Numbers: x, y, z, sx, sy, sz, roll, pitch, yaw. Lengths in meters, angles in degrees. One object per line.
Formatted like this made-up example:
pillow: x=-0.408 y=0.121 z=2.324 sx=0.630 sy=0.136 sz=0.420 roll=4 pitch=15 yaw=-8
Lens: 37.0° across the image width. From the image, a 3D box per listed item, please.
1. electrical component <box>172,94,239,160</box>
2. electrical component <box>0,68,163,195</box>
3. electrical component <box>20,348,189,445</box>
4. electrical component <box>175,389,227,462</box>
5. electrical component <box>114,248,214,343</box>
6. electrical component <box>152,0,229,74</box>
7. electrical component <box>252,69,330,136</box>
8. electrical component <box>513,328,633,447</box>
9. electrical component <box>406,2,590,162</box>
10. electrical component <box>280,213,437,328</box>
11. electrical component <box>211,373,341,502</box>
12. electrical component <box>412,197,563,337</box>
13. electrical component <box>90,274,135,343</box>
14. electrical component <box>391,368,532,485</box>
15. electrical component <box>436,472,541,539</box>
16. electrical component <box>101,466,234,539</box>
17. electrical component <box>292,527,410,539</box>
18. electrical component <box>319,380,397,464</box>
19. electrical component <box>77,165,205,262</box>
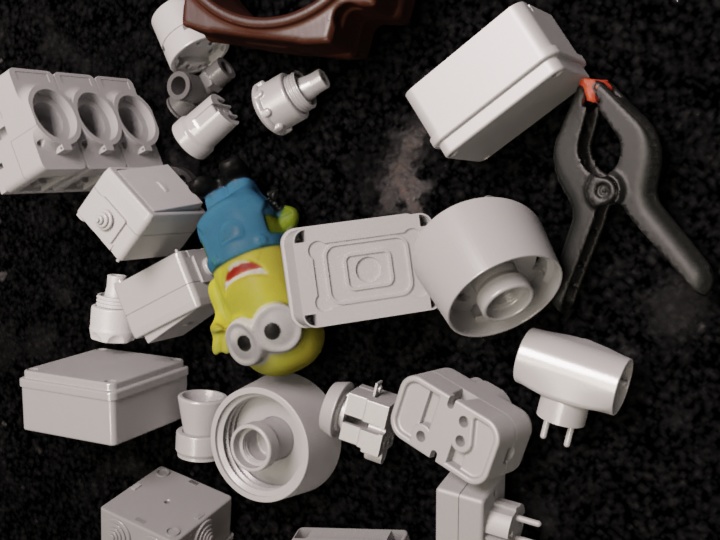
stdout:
electrical component: x=-0.133 y=-0.125 z=0.934 sx=0.046 sy=0.040 sz=0.040 roll=-38 pitch=77 yaw=19
electrical component: x=-0.248 y=-0.120 z=0.931 sx=0.062 sy=0.150 sz=0.089 roll=-25 pitch=83 yaw=29
electrical component: x=-0.228 y=0.112 z=0.968 sx=0.109 sy=0.109 sz=0.056 roll=4 pitch=100 yaw=28
electrical component: x=-0.141 y=0.139 z=0.960 sx=0.045 sy=0.045 sz=0.055 roll=9 pitch=99 yaw=27
electrical component: x=-0.156 y=0.020 z=0.946 sx=0.096 sy=0.062 sz=0.061 roll=-26 pitch=83 yaw=28
electrical component: x=-0.147 y=-0.203 z=0.925 sx=0.055 sy=0.055 sz=0.047 roll=-35 pitch=75 yaw=26
electrical component: x=-0.055 y=-0.143 z=0.887 sx=0.062 sy=0.048 sz=0.048 roll=-27 pitch=82 yaw=20
electrical component: x=0.154 y=0.091 z=0.797 sx=0.077 sy=0.044 sz=0.079 roll=18 pitch=103 yaw=26
electrical component: x=0.101 y=-0.133 z=0.785 sx=0.113 sy=0.078 sz=0.057 roll=-37 pitch=75 yaw=26
electrical component: x=0.000 y=0.000 z=0.832 sx=0.113 sy=0.057 sz=0.078 roll=-8 pitch=91 yaw=-14
electrical component: x=-0.077 y=0.145 z=0.917 sx=0.108 sy=0.060 sz=0.108 roll=3 pitch=96 yaw=28
electrical component: x=0.094 y=0.000 z=0.780 sx=0.099 sy=0.099 sz=0.064 roll=-44 pitch=50 yaw=24
electrical component: x=-0.227 y=0.035 z=0.997 sx=0.043 sy=0.043 sz=0.062 roll=9 pitch=98 yaw=27
electrical component: x=0.080 y=0.117 z=0.825 sx=0.095 sy=0.059 sz=0.053 roll=29 pitch=112 yaw=34
electrical component: x=0.102 y=0.192 z=0.825 sx=0.077 sy=0.047 sz=0.065 roll=11 pitch=116 yaw=26
electrical component: x=-0.171 y=0.224 z=0.955 sx=0.100 sy=0.100 sz=0.048 roll=17 pitch=116 yaw=26
electrical component: x=-0.018 y=0.263 z=0.866 sx=0.109 sy=0.108 sz=0.056 roll=-6 pitch=116 yaw=29
electrical component: x=0.000 y=0.120 z=0.883 sx=0.055 sy=0.048 sz=0.066 roll=17 pitch=103 yaw=18
electrical component: x=-0.186 y=-0.051 z=0.909 sx=0.061 sy=0.096 sz=0.061 roll=46 pitch=112 yaw=16
